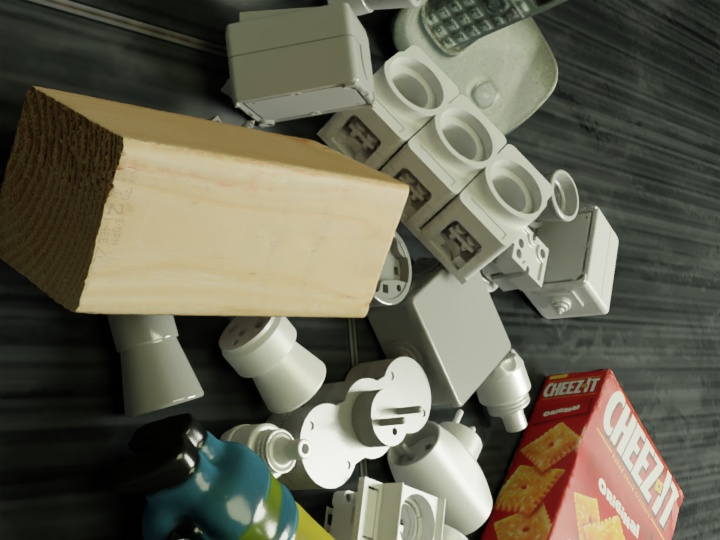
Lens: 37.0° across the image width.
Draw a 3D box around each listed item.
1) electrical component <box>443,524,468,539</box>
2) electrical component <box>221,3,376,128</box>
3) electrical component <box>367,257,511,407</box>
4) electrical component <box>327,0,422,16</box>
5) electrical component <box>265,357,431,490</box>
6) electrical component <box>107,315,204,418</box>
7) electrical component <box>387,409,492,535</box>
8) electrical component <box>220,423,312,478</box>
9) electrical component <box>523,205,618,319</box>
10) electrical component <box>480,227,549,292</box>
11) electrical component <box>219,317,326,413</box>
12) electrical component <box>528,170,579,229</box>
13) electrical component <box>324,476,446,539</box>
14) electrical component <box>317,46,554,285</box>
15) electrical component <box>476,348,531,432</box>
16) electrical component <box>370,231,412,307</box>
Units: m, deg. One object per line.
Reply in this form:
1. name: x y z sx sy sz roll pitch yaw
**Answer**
1. electrical component: 0.045 0.210 0.738 0.044 0.044 0.065 44 55 -33
2. electrical component: -0.044 -0.132 0.688 0.062 0.096 0.061 24 58 -77
3. electrical component: 0.058 0.043 0.789 0.100 0.048 0.099 -40 111 -47
4. electrical component: 0.008 -0.205 0.782 0.044 0.065 0.044 -10 90 -69
5. electrical component: 0.006 0.096 0.695 0.138 0.074 0.052 -25 99 -50
6. electrical component: -0.116 0.044 0.593 0.044 0.044 0.065 -12 85 -50
7. electrical component: 0.064 0.137 0.777 0.077 0.043 0.079 54 45 -25
8. electrical component: -0.054 0.107 0.632 0.035 0.061 0.035 16 69 -46
9. electrical component: 0.184 0.002 0.934 0.061 0.062 0.096 46 49 -41
10. electrical component: 0.114 -0.008 0.863 0.066 0.055 0.048 41 52 -36
11. electrical component: -0.054 0.054 0.659 0.055 0.045 0.045 53 45 -26
12. electrical component: 0.153 -0.059 0.922 0.045 0.055 0.045 15 70 -46
13. electrical component: 0.015 0.165 0.697 0.081 0.064 0.042 31 57 -41
14. electrical component: 0.059 -0.079 0.771 0.150 0.062 0.089 46 45 -1
15. electrical component: 0.114 0.096 0.846 0.043 0.043 0.062 -33 107 -48
16. electrical component: 0.000 0.000 0.734 0.055 0.047 0.055 16 69 -46
